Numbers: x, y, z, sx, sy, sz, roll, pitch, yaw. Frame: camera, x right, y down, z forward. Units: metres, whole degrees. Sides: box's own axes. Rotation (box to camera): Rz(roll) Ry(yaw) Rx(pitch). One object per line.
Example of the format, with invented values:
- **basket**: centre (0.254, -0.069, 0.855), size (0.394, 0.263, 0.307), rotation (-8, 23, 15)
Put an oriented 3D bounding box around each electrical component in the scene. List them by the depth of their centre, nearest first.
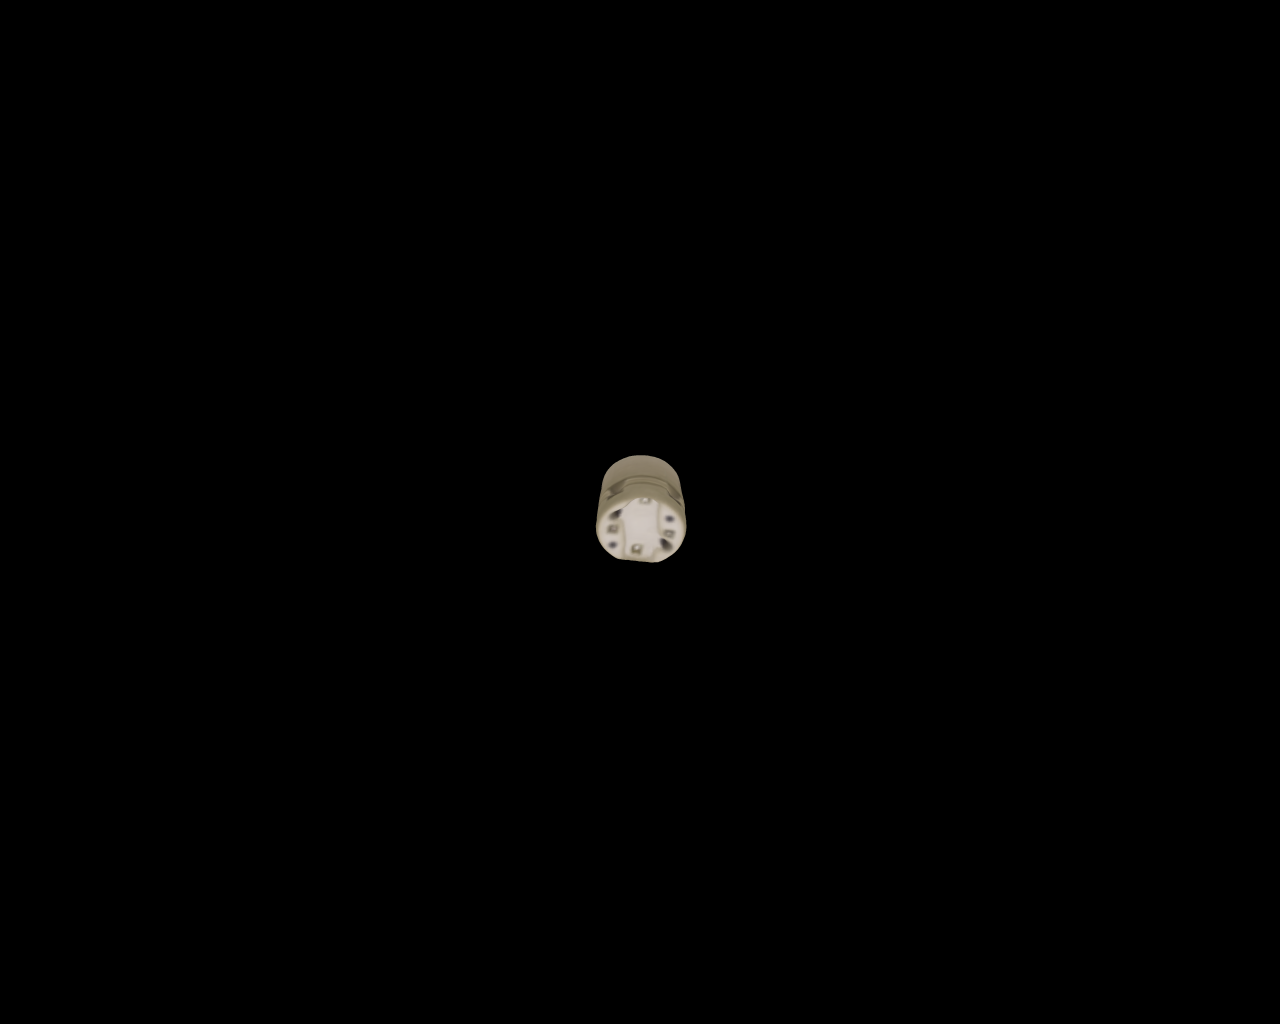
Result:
- **electrical component**: centre (0.001, -0.003, 0.650), size (0.055, 0.055, 0.047), rotation (0, 40, 0)
